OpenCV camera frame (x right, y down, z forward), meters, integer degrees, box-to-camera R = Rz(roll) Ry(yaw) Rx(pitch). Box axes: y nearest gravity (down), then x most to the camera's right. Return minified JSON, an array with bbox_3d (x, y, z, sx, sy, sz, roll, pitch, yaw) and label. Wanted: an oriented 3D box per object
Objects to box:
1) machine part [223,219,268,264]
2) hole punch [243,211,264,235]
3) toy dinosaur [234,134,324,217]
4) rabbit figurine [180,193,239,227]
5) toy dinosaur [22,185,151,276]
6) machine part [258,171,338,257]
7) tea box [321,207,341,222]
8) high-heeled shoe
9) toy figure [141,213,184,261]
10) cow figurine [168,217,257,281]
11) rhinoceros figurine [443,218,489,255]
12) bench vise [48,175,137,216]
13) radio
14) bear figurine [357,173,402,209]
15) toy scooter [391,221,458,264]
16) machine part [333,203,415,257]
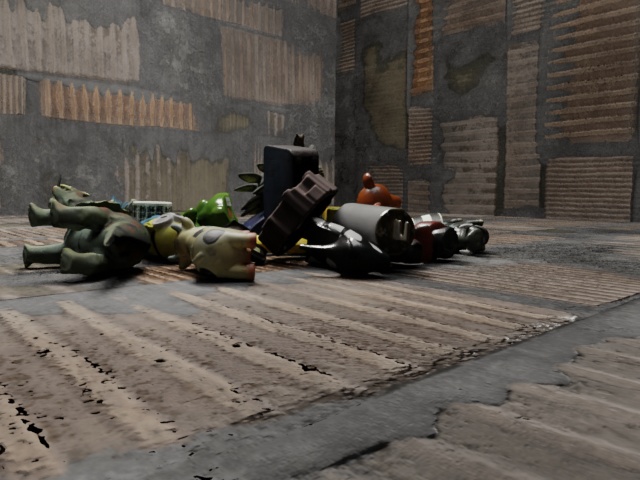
[{"bbox_3d":[-0.143,0.003,0.980,0.084,0.039,0.139,25,9,-28],"label":"machine part"},{"bbox_3d":[-0.136,-0.033,1.325,0.116,0.092,0.142,-5,10,-19],"label":"hole punch"},{"bbox_3d":[-0.120,-0.128,1.404,0.198,0.105,0.471,-10,-24,-20],"label":"toy dinosaur"},{"bbox_3d":[-0.335,-0.051,1.532,0.170,0.121,0.159,-17,10,8],"label":"rabbit figurine"},{"bbox_3d":[-0.350,-0.004,0.871,0.192,0.131,0.405,-5,14,-45],"label":"toy dinosaur"},{"bbox_3d":[-0.041,-0.048,0.994,0.056,0.179,0.179,40,12,6],"label":"machine part"},{"bbox_3d":[0.033,-0.021,1.143,0.068,0.098,0.170,0,3,-8],"label":"tea box"},{"bbox_3d":[0.046,0.012,0.915,0.145,0.086,0.249,8,7,5],"label":"high-heeled shoe"},{"bbox_3d":[-0.296,-0.003,1.012,0.082,0.089,0.180,-39,19,-35],"label":"toy figure"},{"bbox_3d":[-0.171,0.014,0.838,0.127,0.085,0.195,6,5,-16],"label":"cow figurine"},{"bbox_3d":[0.303,-0.011,1.175,0.112,0.073,0.190,1,5,-15],"label":"rhinoceros figurine"},{"bbox_3d":[-0.505,-0.058,1.253,0.240,0.129,0.224,17,-9,-21],"label":"bench vise"},{"bbox_3d":[-0.064,-0.090,1.169,0.073,0.229,0.131,-8,12,-33],"label":"radio"},{"bbox_3d":[0.134,-0.058,1.138,0.132,0.120,0.195,-9,-26,-11],"label":"bear figurine"},{"bbox_3d":[0.161,0.005,1.001,0.135,0.075,0.184,6,12,44],"label":"toy scooter"},{"bbox_3d":[0.088,-0.021,0.924,0.079,0.079,0.243,-2,8,-23],"label":"machine part"}]
